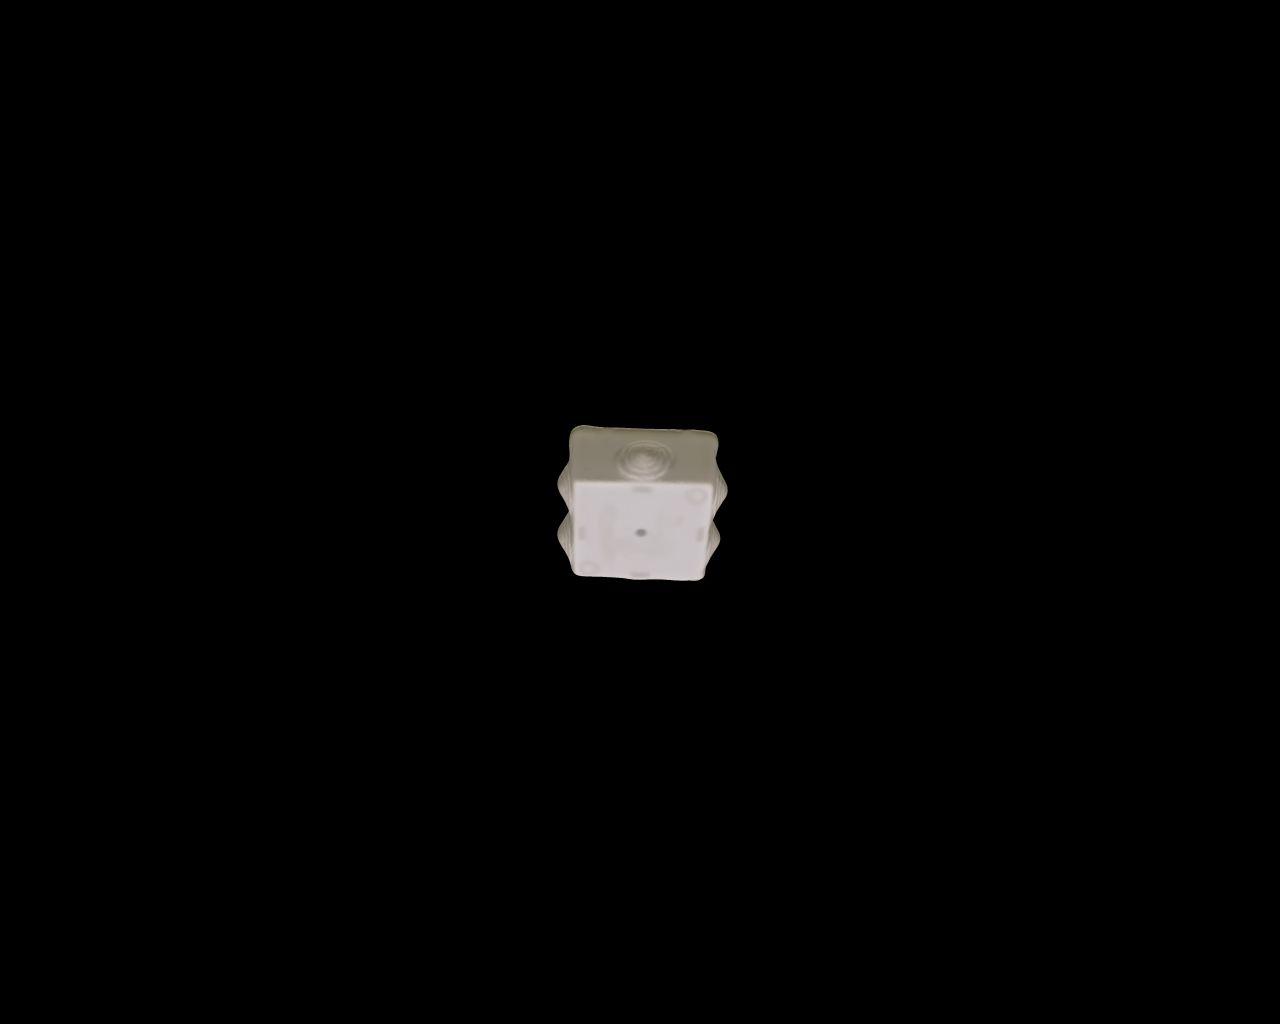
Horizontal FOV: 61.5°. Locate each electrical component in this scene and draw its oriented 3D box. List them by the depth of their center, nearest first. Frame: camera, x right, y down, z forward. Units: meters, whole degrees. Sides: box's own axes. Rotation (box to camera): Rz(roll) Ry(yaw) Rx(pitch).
[{"bbox_3d":[0.001,-0.003,0.650,0.100,0.099,0.048,2,43,-2],"label":"electrical component"}]
